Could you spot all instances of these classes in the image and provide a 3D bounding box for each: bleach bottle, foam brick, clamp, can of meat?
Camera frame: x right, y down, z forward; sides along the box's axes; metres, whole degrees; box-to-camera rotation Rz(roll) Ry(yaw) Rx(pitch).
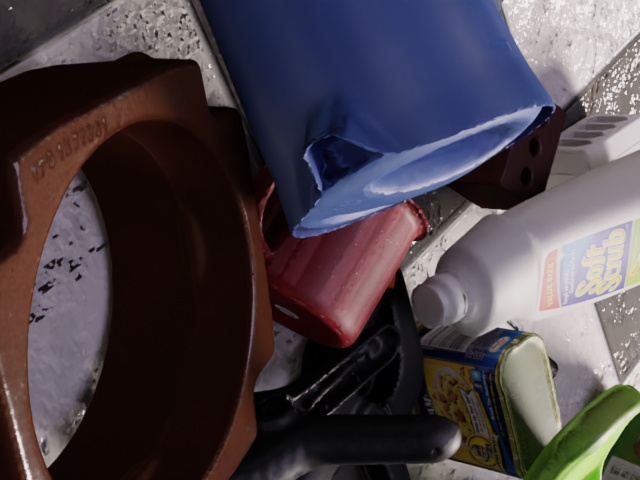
[{"bbox_3d":[0.156,0.011,0.706,0.250,0.068,0.103,-20,136,-36],"label":"bleach bottle"},{"bbox_3d":[0.127,-0.064,0.734,0.052,0.051,0.078,28,75,-42],"label":"foam brick"},{"bbox_3d":[-0.016,0.097,0.580,0.171,0.120,0.039,-13,110,2],"label":"clamp"},{"bbox_3d":[0.107,0.104,0.709,0.057,0.084,0.102,-32,115,-38],"label":"can of meat"},{"bbox_3d":[0.015,0.115,0.654,0.164,0.036,0.210,5,88,-43],"label":"clamp"}]

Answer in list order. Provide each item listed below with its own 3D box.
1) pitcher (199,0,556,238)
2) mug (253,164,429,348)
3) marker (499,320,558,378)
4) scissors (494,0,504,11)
[{"bbox_3d":[0.004,-0.133,0.513,0.145,0.149,0.243,-23,82,-14],"label":"pitcher"},{"bbox_3d":[-0.004,0.001,0.586,0.081,0.093,0.117,-59,142,-16],"label":"mug"},{"bbox_3d":[0.142,0.073,0.785,0.121,0.020,0.020,41,66,-39],"label":"marker"},{"bbox_3d":[0.113,-0.142,0.738,0.201,0.016,0.096,-26,113,-39],"label":"scissors"}]
